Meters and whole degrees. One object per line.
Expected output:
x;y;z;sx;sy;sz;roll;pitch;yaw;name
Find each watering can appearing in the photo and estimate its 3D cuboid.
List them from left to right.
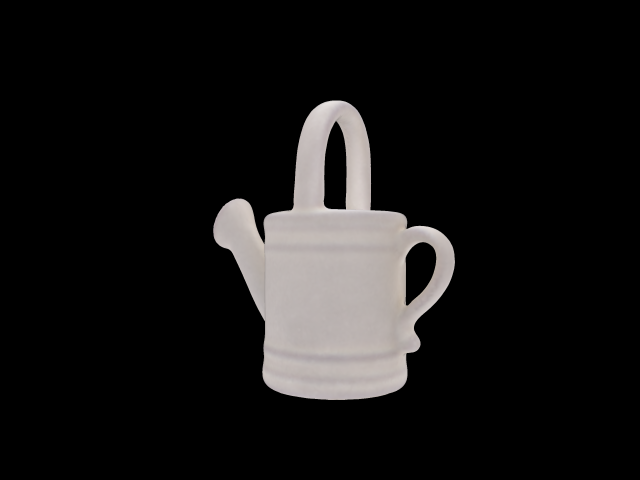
0.003;0.001;0.398;0.172;0.194;0.101;0;0;7;watering can
